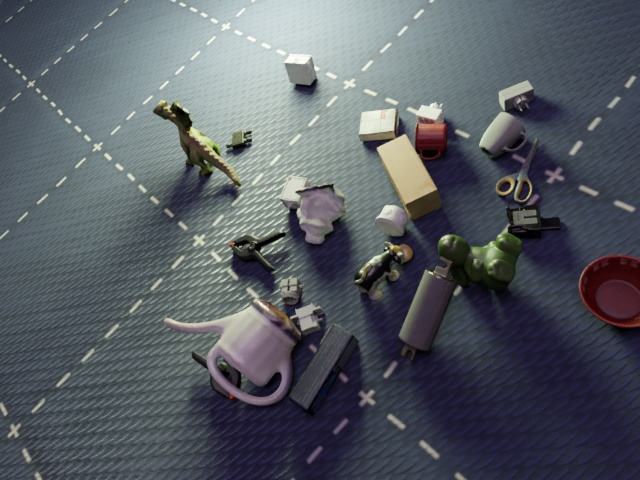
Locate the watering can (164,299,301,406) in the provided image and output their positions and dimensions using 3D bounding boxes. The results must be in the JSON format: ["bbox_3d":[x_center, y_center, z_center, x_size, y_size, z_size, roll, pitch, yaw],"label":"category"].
[{"bbox_3d":[-0.195,0.237,1.254,0.349,0.102,0.227,38,75,11],"label":"watering can"}]

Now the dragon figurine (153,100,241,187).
[{"bbox_3d":[-0.403,-0.331,1.634,0.123,0.238,0.415,-46,54,-14],"label":"dragon figurine"}]

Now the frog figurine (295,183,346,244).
[{"bbox_3d":[0.004,-0.071,1.418,0.137,0.123,0.159,-8,94,6],"label":"frog figurine"}]
